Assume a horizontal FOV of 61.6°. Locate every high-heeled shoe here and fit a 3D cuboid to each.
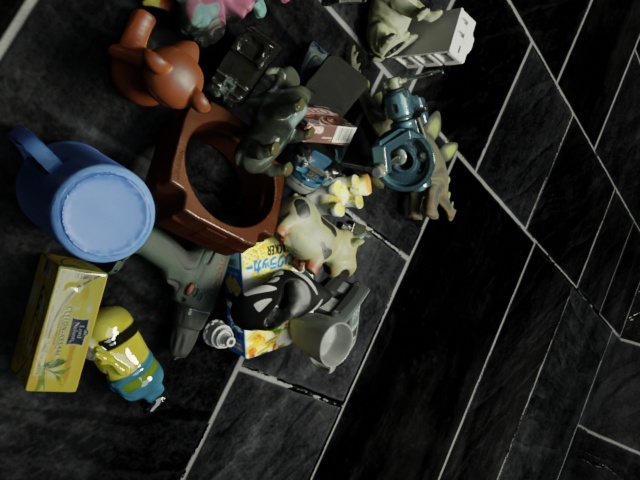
[{"bbox_3d":[-0.044,0.106,0.892,0.248,0.145,0.086,0,101,-38],"label":"high-heeled shoe"}]

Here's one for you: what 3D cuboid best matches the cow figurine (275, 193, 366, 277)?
[{"bbox_3d":[-0.002,-0.003,0.949,0.127,0.086,0.194,-52,121,-16],"label":"cow figurine"}]

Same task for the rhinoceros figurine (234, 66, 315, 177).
[{"bbox_3d":[-0.069,-0.183,0.827,0.073,0.112,0.190,52,53,-54],"label":"rhinoceros figurine"}]

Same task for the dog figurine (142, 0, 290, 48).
[{"bbox_3d":[-0.154,-0.386,0.782,0.219,0.109,0.191,-28,111,-40],"label":"dog figurine"}]

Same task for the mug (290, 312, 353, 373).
[{"bbox_3d":[-0.003,0.181,0.972,0.081,0.107,0.109,-25,121,-34],"label":"mug"}]

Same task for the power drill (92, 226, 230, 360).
[{"bbox_3d":[-0.242,0.058,0.845,0.207,0.086,0.232,33,77,-37],"label":"power drill"}]

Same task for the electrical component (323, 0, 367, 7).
[{"bbox_3d":[0.028,-0.467,0.978,0.119,0.048,0.074,-17,110,-39],"label":"electrical component"}]

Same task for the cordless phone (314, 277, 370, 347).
[{"bbox_3d":[0.039,0.184,1.113,0.146,0.089,0.184,-46,144,-48],"label":"cordless phone"}]

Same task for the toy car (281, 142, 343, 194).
[{"bbox_3d":[-0.023,-0.134,0.962,0.109,0.162,0.103,28,117,-20],"label":"toy car"}]

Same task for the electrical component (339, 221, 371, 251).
[{"bbox_3d":[0.071,-0.006,1.139,0.094,0.021,0.063,16,89,-43],"label":"electrical component"}]

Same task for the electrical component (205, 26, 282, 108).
[{"bbox_3d":[-0.116,-0.271,0.841,0.058,0.134,0.115,37,109,-10],"label":"electrical component"}]

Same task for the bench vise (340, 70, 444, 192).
[{"bbox_3d":[0.141,-0.177,0.964,0.240,0.129,0.223,-40,130,-53],"label":"bench vise"}]

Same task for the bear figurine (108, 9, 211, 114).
[{"bbox_3d":[-0.208,-0.240,0.727,0.120,0.196,0.132,37,74,-36],"label":"bear figurine"}]

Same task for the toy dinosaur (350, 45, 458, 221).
[{"bbox_3d":[0.184,-0.194,1.147,0.470,0.105,0.198,42,66,-36],"label":"toy dinosaur"}]

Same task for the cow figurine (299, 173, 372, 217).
[{"bbox_3d":[0.033,-0.091,1.052,0.167,0.098,0.068,-26,111,-55],"label":"cow figurine"}]

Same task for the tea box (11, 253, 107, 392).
[{"bbox_3d":[-0.361,0.112,0.742,0.068,0.098,0.169,14,92,-41],"label":"tea box"}]

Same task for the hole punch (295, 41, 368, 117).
[{"bbox_3d":[0.006,-0.287,0.988,0.142,0.092,0.115,23,115,-44],"label":"hole punch"}]

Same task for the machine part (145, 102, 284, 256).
[{"bbox_3d":[-0.159,-0.090,0.834,0.201,0.087,0.201,29,57,-38],"label":"machine part"}]

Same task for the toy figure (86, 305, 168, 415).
[{"bbox_3d":[-0.298,0.182,0.826,0.180,0.082,0.089,59,43,-25],"label":"toy figure"}]

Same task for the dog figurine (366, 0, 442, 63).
[{"bbox_3d":[0.118,-0.468,1.043,0.190,0.172,0.121,55,25,4],"label":"dog figurine"}]
